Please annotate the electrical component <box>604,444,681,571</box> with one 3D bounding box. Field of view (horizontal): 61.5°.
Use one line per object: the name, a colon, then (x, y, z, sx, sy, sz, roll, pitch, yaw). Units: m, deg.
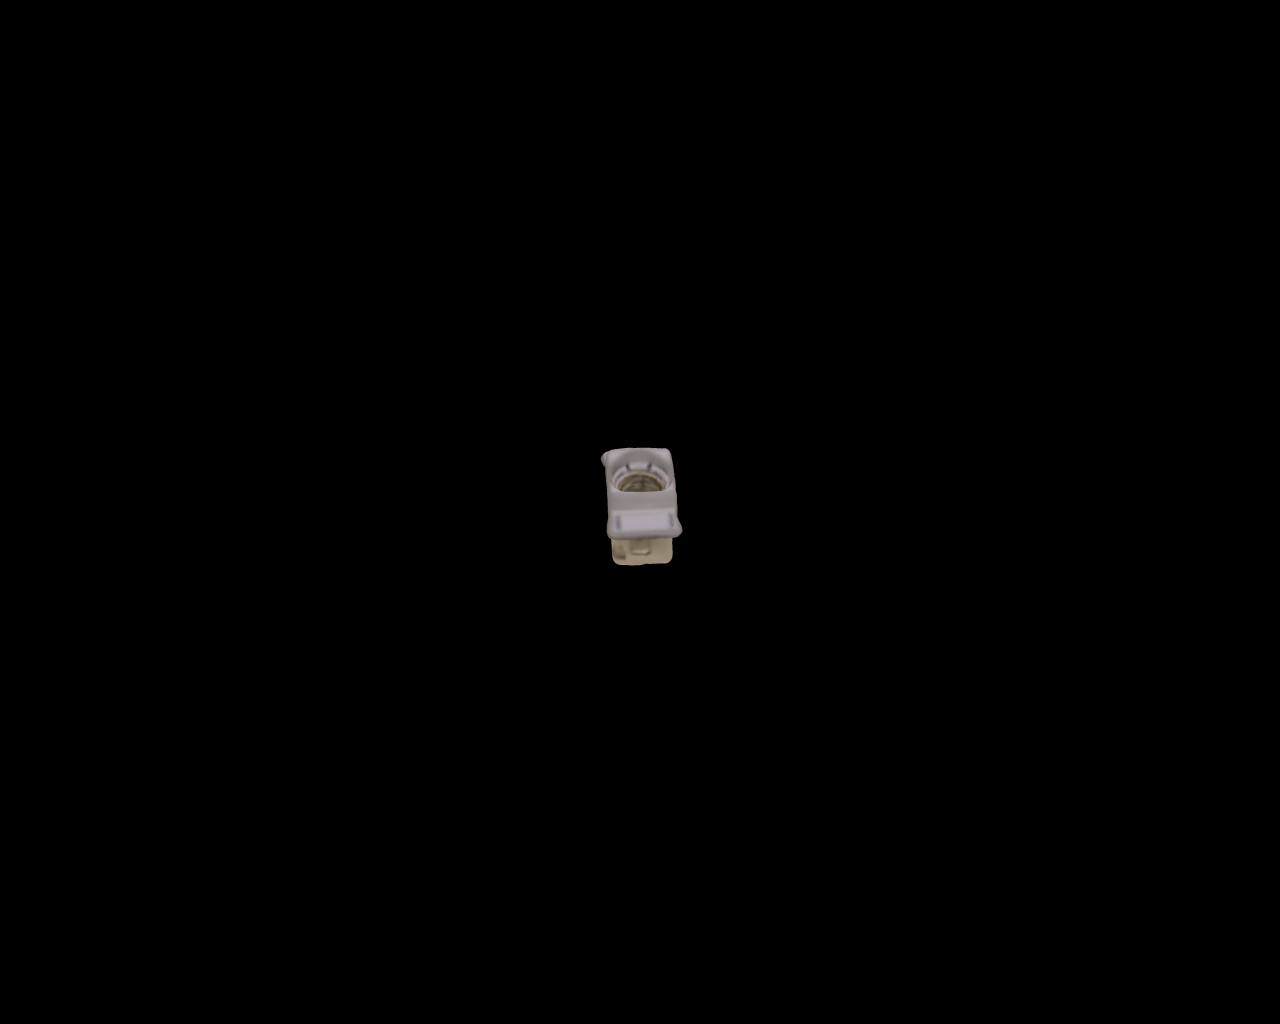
electrical component: (0.001, -0.003, 0.650, 0.042, 0.063, 0.081, -2, 40, -2)
